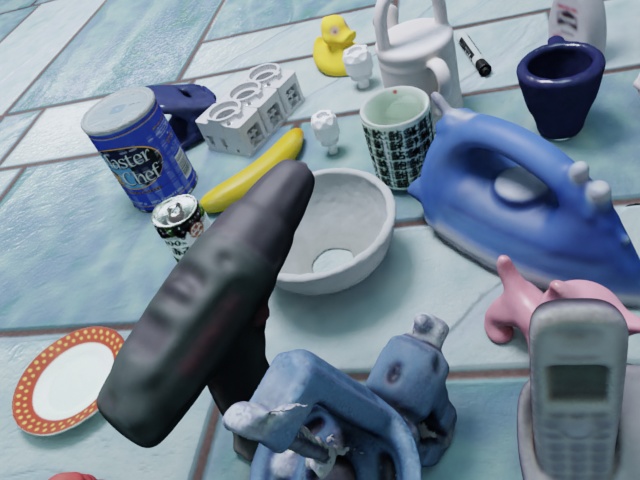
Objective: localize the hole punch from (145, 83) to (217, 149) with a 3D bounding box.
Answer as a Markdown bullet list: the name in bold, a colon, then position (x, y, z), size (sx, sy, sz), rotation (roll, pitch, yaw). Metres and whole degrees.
- **hole punch**: position (-0.213, -0.213, 0.905), size (0.101, 0.091, 0.108), rotation (-32, 43, -11)

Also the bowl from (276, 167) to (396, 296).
- **bowl**: position (0.006, 0.002, 0.611), size (0.167, 0.075, 0.167), rotation (-11, 43, 11)

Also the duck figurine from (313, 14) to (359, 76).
- **duck figurine**: position (0.025, -0.321, 0.924), size (0.078, 0.086, 0.104), rotation (-41, 46, -21)

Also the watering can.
- **watering can**: position (0.116, -0.244, 0.729), size (0.101, 0.194, 0.172), rotation (-40, 46, -19)

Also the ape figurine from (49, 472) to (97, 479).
- **ape figurine**: position (-0.186, 0.217, 0.456), size (0.076, 0.092, 0.077), rotation (-29, 43, -9)

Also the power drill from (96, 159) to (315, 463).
- **power drill**: position (-0.056, 0.078, 0.459), size (0.075, 0.209, 0.230), rotation (19, 56, 35)

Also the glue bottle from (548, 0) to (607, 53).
- **glue bottle**: position (0.329, -0.314, 0.732), size (0.037, 0.173, 0.078), rotation (-33, 44, -12)

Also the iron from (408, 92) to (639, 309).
- **iron**: position (0.196, -0.048, 0.537), size (0.119, 0.142, 0.257), rotation (-37, 45, -16)

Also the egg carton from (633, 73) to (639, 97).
- **egg carton**: position (0.437, -0.182, 0.632), size (0.150, 0.069, 0.107), rotation (-22, 42, -1)

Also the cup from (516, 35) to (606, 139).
- **cup**: position (0.278, -0.175, 0.669), size (0.091, 0.095, 0.118), rotation (-4, 45, 18)

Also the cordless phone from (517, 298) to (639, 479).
- **cordless phone**: position (0.196, 0.103, 0.351), size (0.147, 0.185, 0.094), rotation (-7, 44, 15)

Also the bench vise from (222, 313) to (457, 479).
- **bench vise**: position (0.013, 0.117, 0.384), size (0.121, 0.220, 0.207), rotation (2, 47, 23)

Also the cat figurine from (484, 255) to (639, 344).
- **cat figurine**: position (0.185, 0.058, 0.451), size (0.067, 0.118, 0.127), rotation (-32, 43, -11)
